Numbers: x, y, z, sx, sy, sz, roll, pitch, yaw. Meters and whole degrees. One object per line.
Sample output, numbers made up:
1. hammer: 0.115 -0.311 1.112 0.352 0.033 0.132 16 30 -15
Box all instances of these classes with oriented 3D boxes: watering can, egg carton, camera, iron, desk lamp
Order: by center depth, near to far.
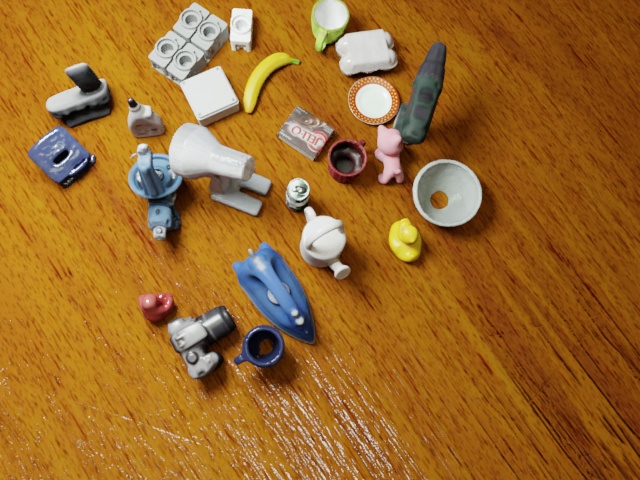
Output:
1. camera: -0.250 0.216 1.266 0.137 0.101 0.143 -30 82 -9
2. iron: -0.087 0.124 1.275 0.119 0.141 0.258 -37 83 -10
3. watering can: 0.014 0.003 1.280 0.173 0.194 0.101 41 79 5
4. desk lamp: -0.219 -0.160 1.286 0.203 0.213 0.118 21 78 1
5. egg carton: 0.117 -0.472 1.445 0.150 0.069 0.107 -11 80 -6

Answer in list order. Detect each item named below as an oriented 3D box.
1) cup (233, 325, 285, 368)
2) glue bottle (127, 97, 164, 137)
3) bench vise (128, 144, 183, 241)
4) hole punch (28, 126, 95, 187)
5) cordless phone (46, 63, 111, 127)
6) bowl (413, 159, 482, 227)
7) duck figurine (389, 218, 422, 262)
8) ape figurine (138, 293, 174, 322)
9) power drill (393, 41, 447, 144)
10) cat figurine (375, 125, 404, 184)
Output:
1. cup: -0.135 0.244 1.272 0.118 0.095 0.091 -29 82 -9
2. glue bottle: -0.412 -0.286 1.317 0.078 0.173 0.037 -7 79 -5
3. bench vise: -0.352 -0.114 1.264 0.121 0.219 0.207 -23 81 -8
4. hole punch: -0.596 -0.194 1.328 0.101 0.091 0.109 43 79 5
5. cordless phone: -0.568 -0.347 1.312 0.147 0.185 0.094 -26 81 -8
6. bowl: 0.299 -0.106 1.383 0.167 0.074 0.167 1 79 -4
7. duck figurine: 0.207 -0.002 1.350 0.077 0.086 0.104 -14 80 -7
8. ape figurine: -0.371 0.142 1.277 0.078 0.092 0.076 26 78 2
9. power drill: 0.234 -0.322 1.353 0.075 0.208 0.230 15 78 0
10. cat figurine: 0.172 -0.209 1.372 0.067 0.117 0.128 -10 79 -6
